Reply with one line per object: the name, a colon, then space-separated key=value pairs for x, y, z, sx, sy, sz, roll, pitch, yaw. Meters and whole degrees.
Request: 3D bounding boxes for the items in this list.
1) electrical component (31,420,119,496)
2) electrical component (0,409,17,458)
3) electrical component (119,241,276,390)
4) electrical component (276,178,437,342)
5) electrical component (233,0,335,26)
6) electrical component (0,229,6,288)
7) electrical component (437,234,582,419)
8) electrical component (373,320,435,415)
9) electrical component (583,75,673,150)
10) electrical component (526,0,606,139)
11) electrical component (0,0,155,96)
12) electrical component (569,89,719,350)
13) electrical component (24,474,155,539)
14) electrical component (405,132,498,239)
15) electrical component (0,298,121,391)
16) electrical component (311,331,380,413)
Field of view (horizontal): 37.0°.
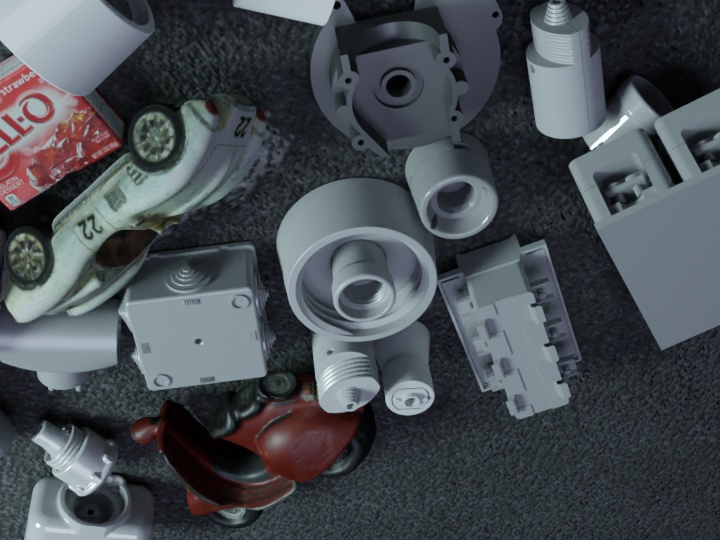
electrical component: x=-0.217 y=0.136 z=0.808 sx=0.048 sy=0.048 sz=0.062 roll=-38 pitch=118 yaw=22
electrical component: x=-0.303 y=0.109 z=0.772 sx=0.079 sy=0.044 sz=0.077 roll=-23 pitch=129 yaw=12
electrical component: x=-0.110 y=0.033 z=0.733 sx=0.100 sy=0.048 sz=0.099 roll=-7 pitch=130 yaw=-2
electrical component: x=0.000 y=0.000 z=0.713 sx=0.108 sy=0.060 sz=0.108 roll=-4 pitch=130 yaw=-5
electrical component: x=-0.055 y=-0.162 z=0.582 sx=0.081 sy=0.043 sz=0.043 roll=9 pitch=128 yaw=-15
electrical component: x=-0.258 y=0.006 z=0.671 sx=0.062 sy=0.061 sz=0.096 roll=11 pitch=141 yaw=-16
electrical component: x=0.111 y=0.044 z=0.764 sx=0.079 sy=0.063 sz=0.121 roll=-19 pitch=130 yaw=8
electrical component: x=0.033 y=0.072 z=0.774 sx=0.044 sy=0.065 sz=0.044 roll=-3 pitch=129 yaw=-4
electrical component: x=0.168 y=-0.093 z=0.675 sx=0.040 sy=0.040 sz=0.046 roll=27 pitch=128 yaw=-27
electrical component: x=0.121 y=-0.123 z=0.639 sx=0.043 sy=0.043 sz=0.081 roll=-14 pitch=130 yaw=4
electrical component: x=-0.149 y=-0.149 z=0.541 sx=0.060 sy=0.108 sz=0.108 roll=-34 pitch=126 yaw=12
electrical component: x=0.213 y=-0.029 z=0.692 sx=0.105 sy=0.060 sz=0.186 roll=-26 pitch=145 yaw=13
electrical component: x=-0.214 y=0.199 z=0.853 sx=0.095 sy=0.053 sz=0.059 roll=10 pitch=127 yaw=-16
electrical component: x=0.059 y=-0.053 z=0.686 sx=0.055 sy=0.047 sz=0.055 roll=-4 pitch=130 yaw=-5
electrical component: x=-0.205 y=0.055 z=0.741 sx=0.077 sy=0.043 sz=0.079 roll=2 pitch=130 yaw=-9
electrical component: x=-0.010 y=0.066 z=0.753 sx=0.043 sy=0.081 sz=0.043 roll=-4 pitch=130 yaw=-5
